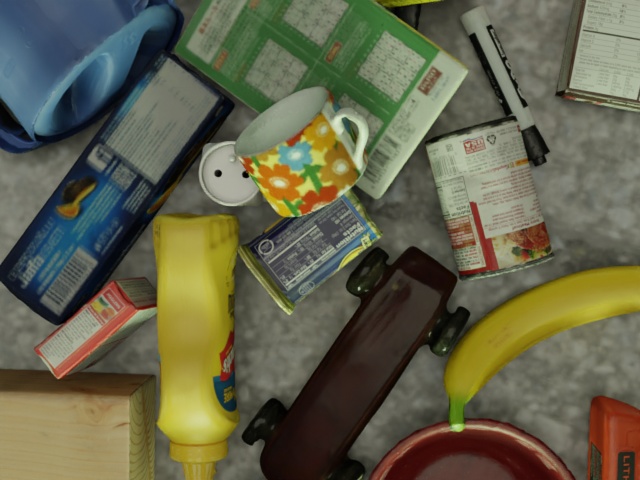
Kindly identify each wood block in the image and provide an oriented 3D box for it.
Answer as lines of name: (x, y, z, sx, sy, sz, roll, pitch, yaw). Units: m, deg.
wood block: (-0.228, 0.143, 0.761, 0.206, 0.090, 0.091, 1, 93, 2)

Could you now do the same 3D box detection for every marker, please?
marker: (0.133, -0.109, 0.764, 0.020, 0.020, 0.121, -25, 91, 4)

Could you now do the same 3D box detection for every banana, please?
banana: (0.161, 0.063, 0.752, 0.197, 0.037, 0.070, -31, 56, -4)

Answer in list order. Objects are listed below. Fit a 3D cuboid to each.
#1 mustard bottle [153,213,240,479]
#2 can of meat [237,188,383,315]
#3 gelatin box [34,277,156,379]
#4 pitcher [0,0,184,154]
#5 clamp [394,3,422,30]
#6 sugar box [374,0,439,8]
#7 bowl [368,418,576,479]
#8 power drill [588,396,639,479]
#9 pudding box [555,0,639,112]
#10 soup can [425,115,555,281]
mustard bottle: (-0.086, 0.077, 0.746, 0.058, 0.096, 0.191, 0, 93, 2)
can of meat: (-0.005, 0.001, 0.737, 0.084, 0.102, 0.057, -38, 90, 2)
gelatin box: (-0.153, 0.059, 0.753, 0.073, 0.089, 0.030, -40, 87, 4)
pitcher: (-0.225, -0.187, 0.733, 0.149, 0.145, 0.243, -42, 86, -15)
clamp: (0.080, -0.260, 0.751, 0.164, 0.036, 0.210, -35, 90, 6)
sugar box: (0.016, -0.203, 0.732, 0.176, 0.048, 0.093, -3, 93, 22)
bowl: (0.106, 0.201, 0.762, 0.162, 0.055, 0.162, 0, 93, 3)
power drill: (0.287, 0.151, 0.748, 0.187, 0.057, 0.184, 2, 93, 3)
pudding box: (0.222, -0.148, 0.748, 0.090, 0.039, 0.113, 11, 91, 3)
soup can: (0.117, -0.029, 0.744, 0.068, 0.068, 0.102, -15, 91, 4)
